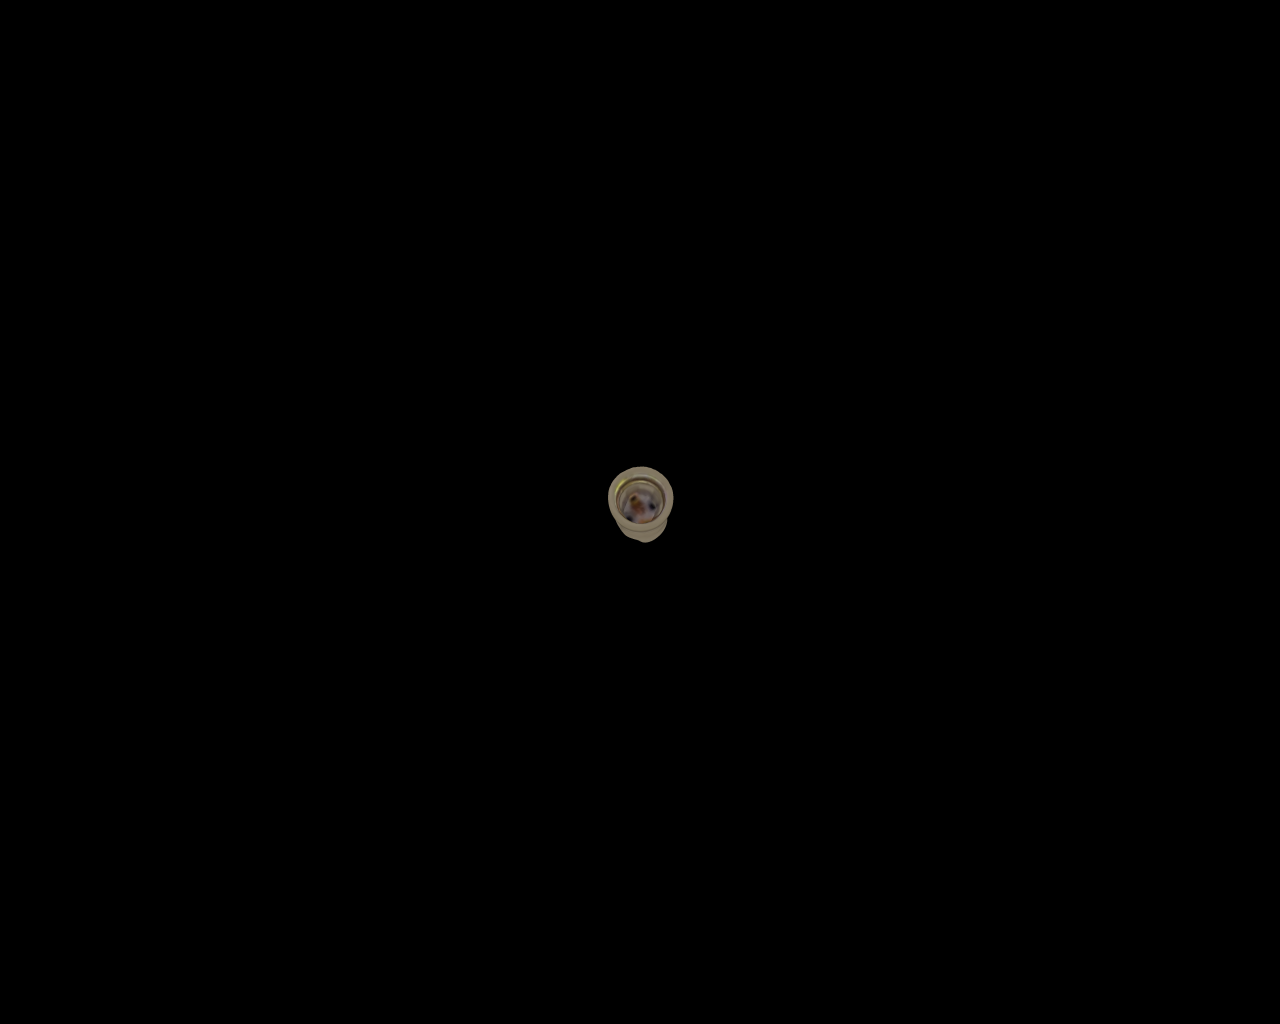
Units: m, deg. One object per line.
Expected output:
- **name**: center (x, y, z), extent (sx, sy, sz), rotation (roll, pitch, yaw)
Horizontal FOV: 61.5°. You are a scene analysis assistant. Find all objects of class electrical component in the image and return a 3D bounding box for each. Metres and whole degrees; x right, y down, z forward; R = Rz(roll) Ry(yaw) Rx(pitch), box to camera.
- **electrical component**: center (0.001, -0.003, 0.650), extent (0.040, 0.040, 0.046), rotation (0, -18, 0)
